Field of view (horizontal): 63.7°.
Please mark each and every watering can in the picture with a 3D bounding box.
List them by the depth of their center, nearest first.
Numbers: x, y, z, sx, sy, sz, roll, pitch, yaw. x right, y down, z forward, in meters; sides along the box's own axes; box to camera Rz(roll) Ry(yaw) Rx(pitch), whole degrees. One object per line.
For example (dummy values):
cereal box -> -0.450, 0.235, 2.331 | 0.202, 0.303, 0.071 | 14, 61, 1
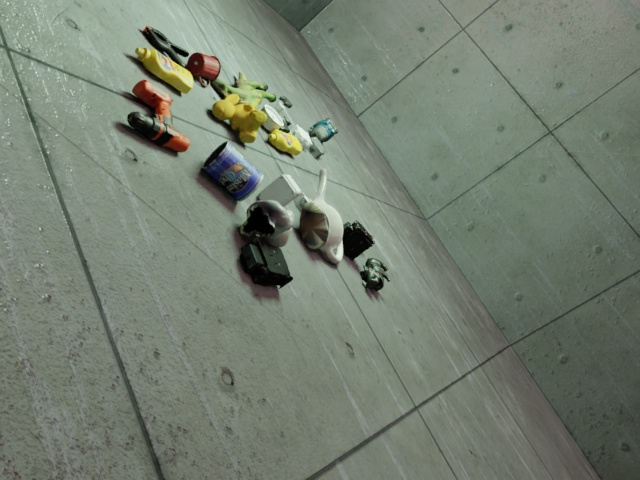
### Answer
watering can -> 0.005, -0.088, 1.744 | 0.224, 0.103, 0.350 | 7, 68, -66

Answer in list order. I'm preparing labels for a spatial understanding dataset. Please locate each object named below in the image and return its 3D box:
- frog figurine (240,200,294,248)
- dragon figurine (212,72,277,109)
frog figurine -> -0.126, -0.044, 1.398 | 0.159, 0.136, 0.124 | 12, 61, -60
dragon figurine -> -0.310, -0.577, 1.963 | 0.241, 0.121, 0.418 | 16, 28, -47
